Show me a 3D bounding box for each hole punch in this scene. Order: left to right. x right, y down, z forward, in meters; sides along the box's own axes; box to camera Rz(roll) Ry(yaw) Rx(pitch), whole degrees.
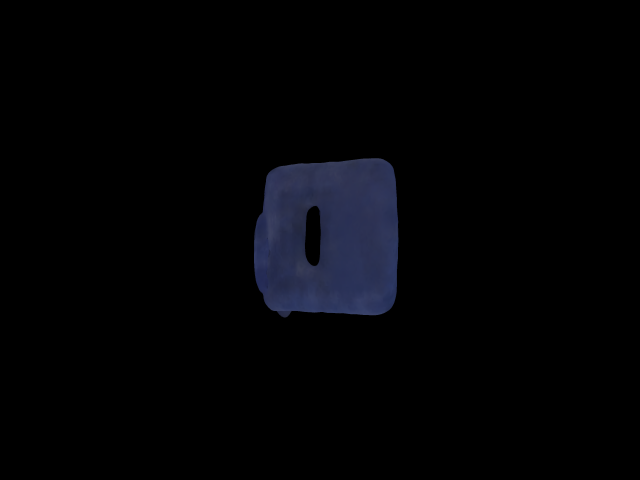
[{"bbox_3d":[0.004,0.001,0.400,0.101,0.091,0.109,0,85,0],"label":"hole punch"}]
